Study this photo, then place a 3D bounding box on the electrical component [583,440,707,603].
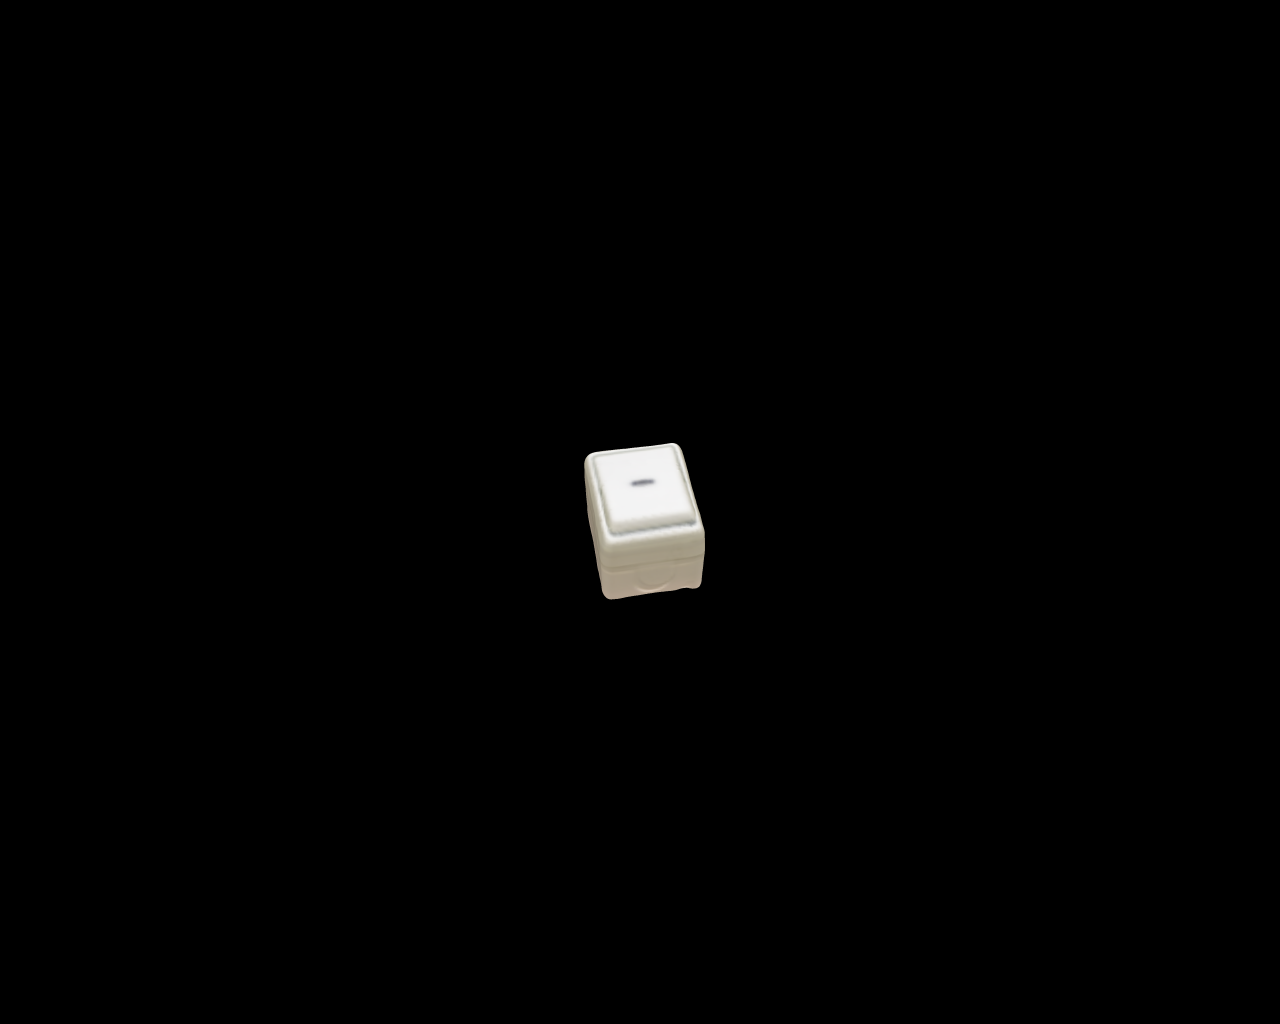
[{"bbox_3d":[0.001,-0.003,0.650,0.062,0.096,0.061,-7,-43,-7],"label":"electrical component"}]
